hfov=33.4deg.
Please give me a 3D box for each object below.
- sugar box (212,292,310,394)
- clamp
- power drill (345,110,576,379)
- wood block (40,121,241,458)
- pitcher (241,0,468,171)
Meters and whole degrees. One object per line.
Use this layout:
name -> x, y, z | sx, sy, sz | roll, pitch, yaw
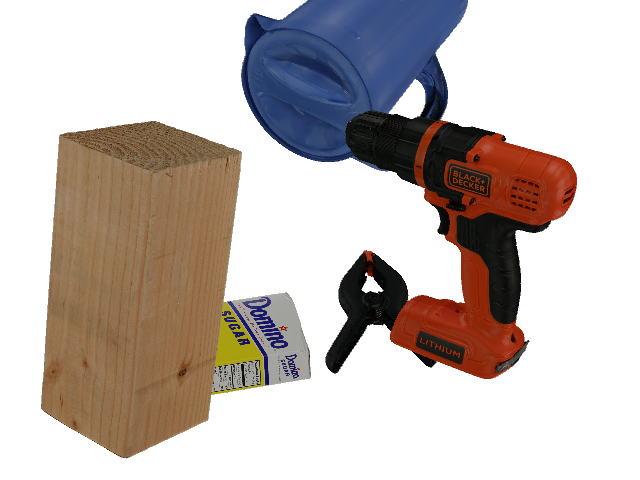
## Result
sugar box -> -0.104, 0.102, 1.014 | 0.176, 0.048, 0.093 | -11, 36, -9
clamp -> 0.071, 0.081, 1.193 | 0.120, 0.171, 0.039 | 7, -43, 0
power drill -> 0.096, 0.001, 0.812 | 0.185, 0.188, 0.057 | 21, 36, 32
wood block -> -0.126, 0.031, 0.742 | 0.090, 0.206, 0.090 | 22, 23, 32
pitcher -> 0.051, -0.181, 0.997 | 0.145, 0.149, 0.242 | 13, 43, 29
